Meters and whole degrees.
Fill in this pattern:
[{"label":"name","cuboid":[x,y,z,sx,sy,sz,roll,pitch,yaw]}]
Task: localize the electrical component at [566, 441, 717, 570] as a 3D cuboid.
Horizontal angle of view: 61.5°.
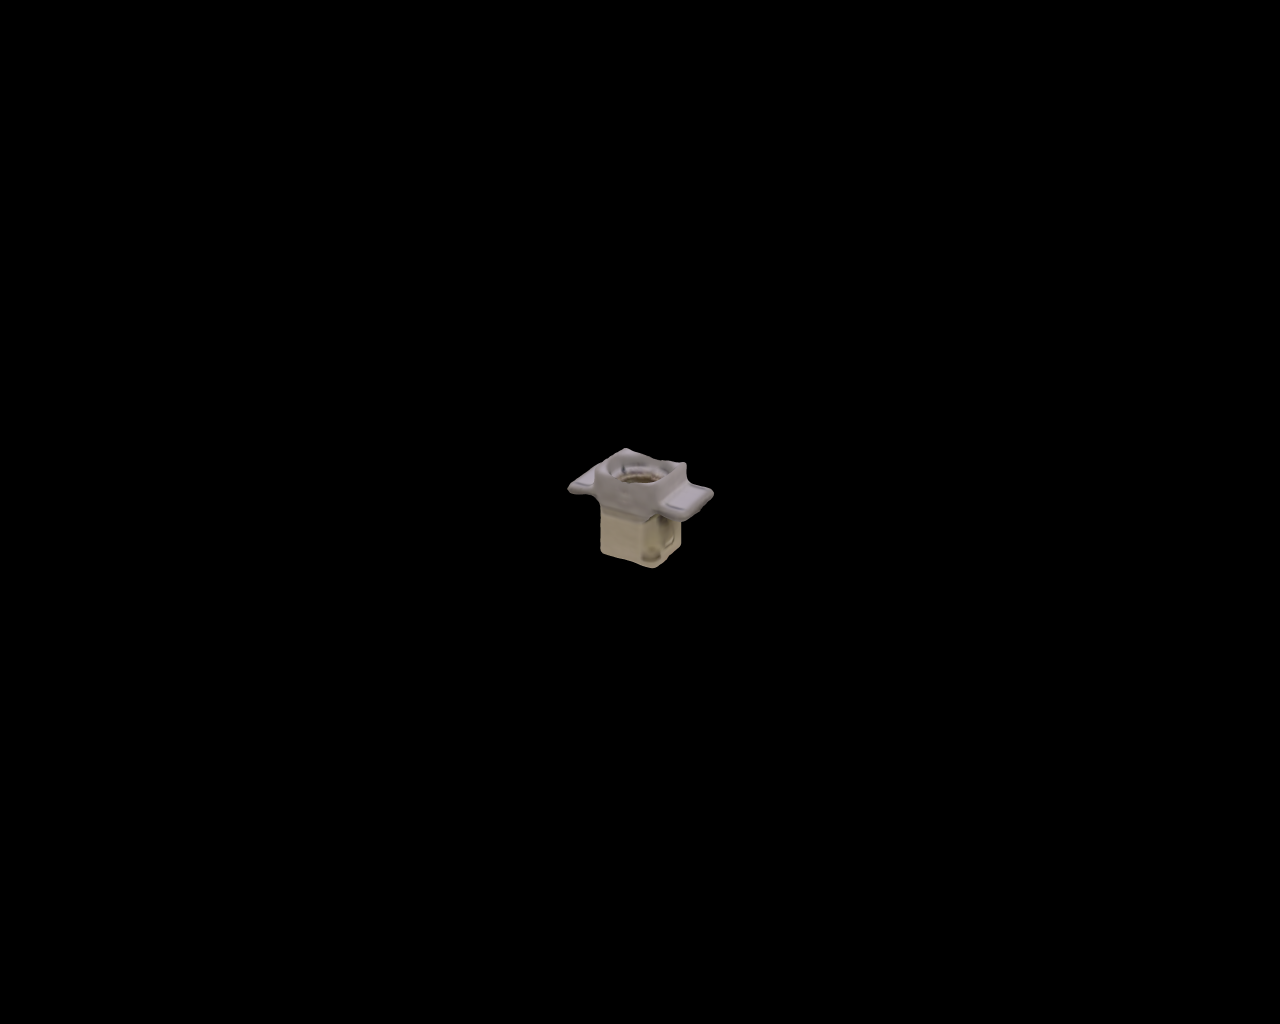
[{"label":"electrical component","cuboid":[0.001,-0.003,0.650,0.081,0.063,0.042,16,32,27]}]
